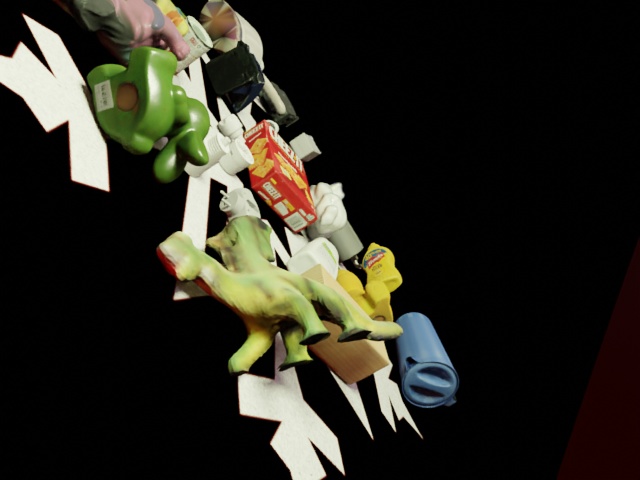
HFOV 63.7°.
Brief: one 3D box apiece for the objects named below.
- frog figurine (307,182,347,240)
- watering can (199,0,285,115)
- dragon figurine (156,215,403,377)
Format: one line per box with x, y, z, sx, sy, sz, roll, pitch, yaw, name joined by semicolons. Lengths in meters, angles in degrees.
0.004;-0.059;1.176;0.123;0.135;0.162;19;23;6;frog figurine
-0.204;-0.504;1.380;0.103;0.350;0.224;-32;-11;16;watering can
-0.049;0.054;0.721;0.120;0.247;0.409;-43;-29;27;dragon figurine
